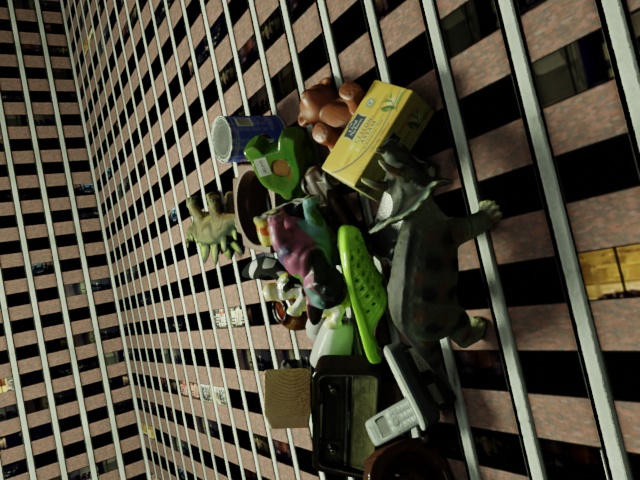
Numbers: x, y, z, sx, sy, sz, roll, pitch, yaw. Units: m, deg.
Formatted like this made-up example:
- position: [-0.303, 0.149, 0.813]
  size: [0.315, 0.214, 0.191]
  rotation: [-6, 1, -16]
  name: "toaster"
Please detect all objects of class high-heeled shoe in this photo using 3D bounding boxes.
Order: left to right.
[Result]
- position: [-0.082, 0.107, 1.192]
  size: [0.249, 0.086, 0.145]
  rotation: [-15, 64, 36]
  name: "high-heeled shoe"

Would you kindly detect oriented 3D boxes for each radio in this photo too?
- position: [0.052, 0.337, 1.035]
  size: [0.073, 0.131, 0.229]
  rotation: [-53, -35, -74]
  name: "radio"

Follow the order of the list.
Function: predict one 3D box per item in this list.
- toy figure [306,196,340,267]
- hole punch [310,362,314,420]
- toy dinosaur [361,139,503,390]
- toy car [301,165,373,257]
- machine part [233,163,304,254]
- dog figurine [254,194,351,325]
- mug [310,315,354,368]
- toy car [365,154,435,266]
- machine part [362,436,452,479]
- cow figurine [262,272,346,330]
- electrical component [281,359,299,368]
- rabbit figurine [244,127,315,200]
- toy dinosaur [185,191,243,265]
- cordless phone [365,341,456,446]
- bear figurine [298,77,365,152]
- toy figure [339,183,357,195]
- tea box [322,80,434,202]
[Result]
- position: [0.001, -0.004, 1.080]
  size: [0.089, 0.082, 0.180]
  rotation: [-6, 88, 45]
  name: "toy figure"
- position: [0.020, 0.314, 1.139]
  size: [0.116, 0.092, 0.142]
  rotation: [-114, 20, -76]
  name: "hole punch"
- position: [0.151, 0.057, 0.772]
  size: [0.131, 0.192, 0.404]
  rotation: [12, 106, 56]
  name: "toy dinosaur"
- position: [0.034, -0.046, 0.991]
  size: [0.089, 0.053, 0.202]
  rotation: [-7, 117, 54]
  name: "toy car"
- position: [-0.117, -0.077, 1.230]
  size: [0.201, 0.087, 0.201]
  rotation: [11, 106, 54]
  name: "machine part"
- position: [-0.026, 0.038, 0.975]
  size: [0.192, 0.108, 0.219]
  rotation: [-3, 109, 67]
  name: "dog figurine"
- position: [0.030, 0.203, 1.099]
  size: [0.110, 0.081, 0.107]
  rotation: [-103, 27, -69]
  name: "mug"
- position: [0.132, -0.046, 0.898]
  size: [0.074, 0.056, 0.201]
  rotation: [42, 132, 35]
  name: "toy car"
- position: [0.147, 0.420, 0.891]
  size: [0.056, 0.179, 0.179]
  rotation: [-46, 60, 52]
  name: "machine part"
- position: [-0.024, 0.099, 1.034]
  size: [0.167, 0.068, 0.098]
  rotation: [20, 107, 4]
  name: "cow figurine"
- position: [-0.061, 0.346, 1.266]
  size: [0.119, 0.047, 0.074]
  rotation: [47, 113, 38]
  name: "electrical component"
- position: [-0.047, -0.163, 1.074]
  size: [0.121, 0.170, 0.159]
  rotation: [-20, 112, 25]
  name: "rabbit figurine"
- position: [-0.309, -0.034, 1.511]
  size: [0.472, 0.105, 0.198]
  rotation: [4, 105, 60]
  name: "toy dinosaur"
- position: [0.127, 0.268, 0.930]
  size: [0.184, 0.089, 0.147]
  rotation: [-47, 59, 41]
  name: "cordless phone"
- position: [0.015, -0.237, 0.967]
  size: [0.120, 0.131, 0.196]
  rotation: [-53, 53, 10]
  name: "bear figurine"
- position: [0.064, -0.115, 0.972]
  size: [0.155, 0.064, 0.057]
  rotation: [-4, 78, 57]
  name: "toy figure"
- position: [0.091, -0.158, 0.854]
  size: [0.098, 0.068, 0.169]
  rotation: [35, 96, 48]
  name: "tea box"
